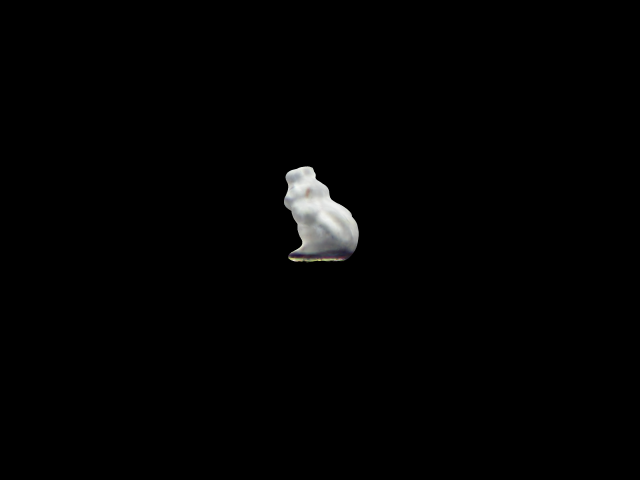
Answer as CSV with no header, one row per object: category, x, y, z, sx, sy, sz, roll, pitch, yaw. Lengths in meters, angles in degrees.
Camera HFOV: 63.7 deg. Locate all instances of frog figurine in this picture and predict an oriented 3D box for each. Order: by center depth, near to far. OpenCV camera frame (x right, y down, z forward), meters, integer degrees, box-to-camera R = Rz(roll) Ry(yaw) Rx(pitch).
frog figurine,0.003,-0.043,0.850,0.122,0.160,0.137,-4,-7,40
